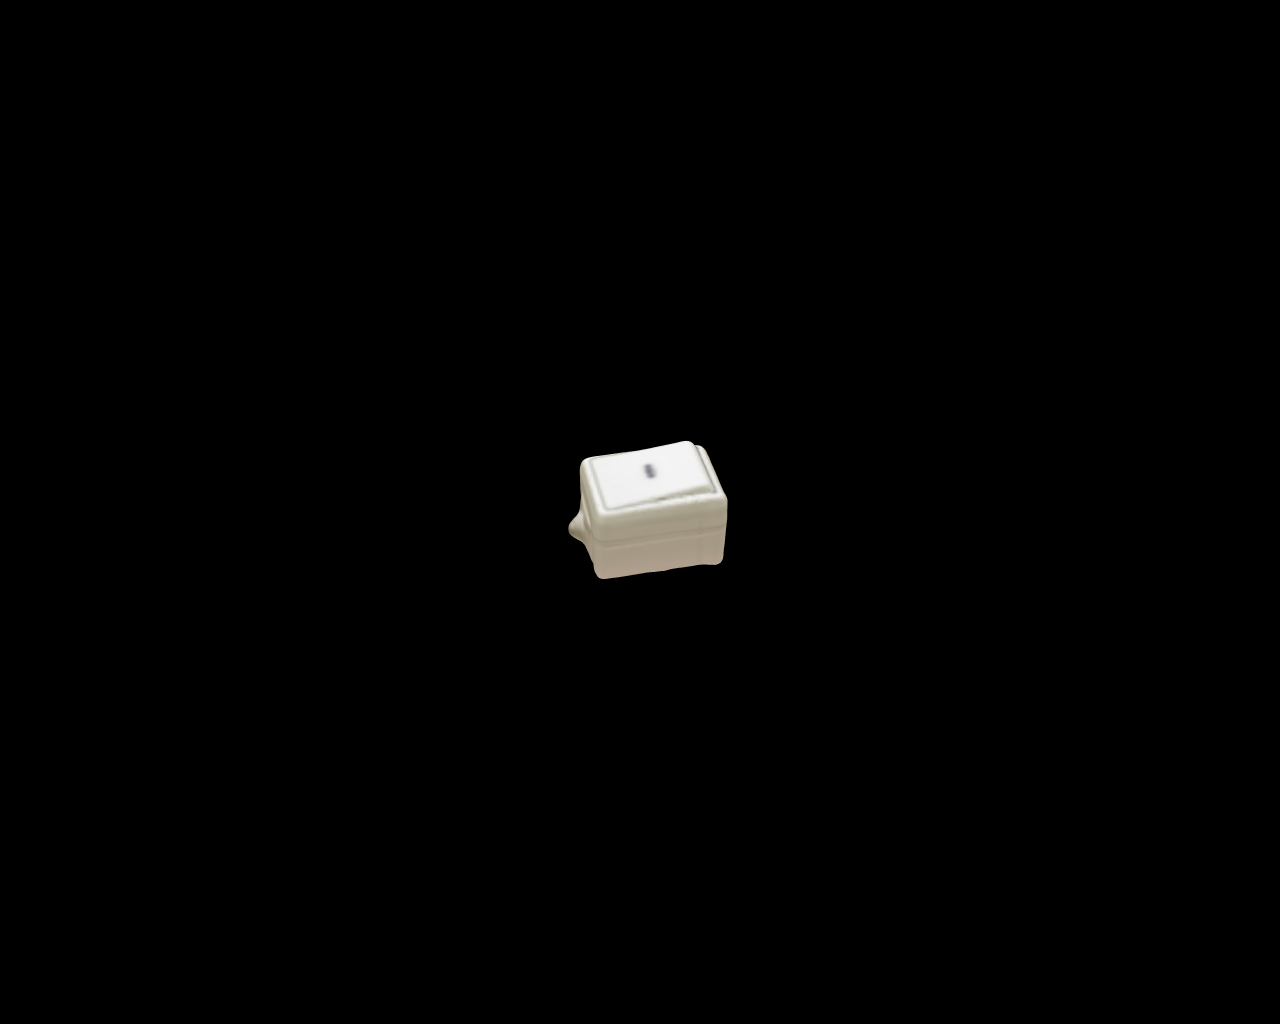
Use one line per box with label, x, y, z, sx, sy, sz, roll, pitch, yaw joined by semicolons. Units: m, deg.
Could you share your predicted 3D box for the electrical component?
electrical component;0.001;-0.003;0.650;0.096;0.061;0.062;-7;39;-9
